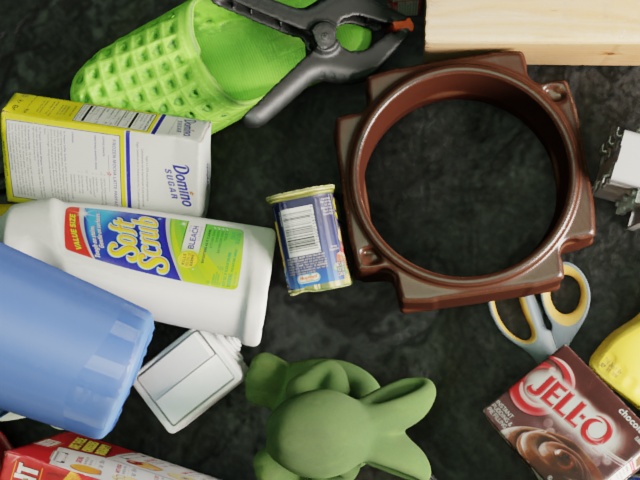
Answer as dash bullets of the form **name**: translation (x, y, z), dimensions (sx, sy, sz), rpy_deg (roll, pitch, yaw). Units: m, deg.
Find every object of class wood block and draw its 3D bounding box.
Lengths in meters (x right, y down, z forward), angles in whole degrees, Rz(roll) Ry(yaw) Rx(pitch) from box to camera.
- **wood block**: translation (0.191, -0.199, 0.898), dimensions (0.206, 0.091, 0.090), rpy_deg (2, 88, 4)

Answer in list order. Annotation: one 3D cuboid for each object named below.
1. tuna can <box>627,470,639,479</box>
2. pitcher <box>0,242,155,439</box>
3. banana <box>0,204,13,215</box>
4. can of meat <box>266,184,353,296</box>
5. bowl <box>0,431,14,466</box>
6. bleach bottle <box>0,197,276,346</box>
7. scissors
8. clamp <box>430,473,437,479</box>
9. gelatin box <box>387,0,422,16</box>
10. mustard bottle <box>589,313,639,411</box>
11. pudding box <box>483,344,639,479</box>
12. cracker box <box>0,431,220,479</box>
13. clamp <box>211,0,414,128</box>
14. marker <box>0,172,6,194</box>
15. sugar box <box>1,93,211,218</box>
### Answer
- **tuna can**: translation (0.283, 0.200, 0.871), dimensions (0.086, 0.086, 0.034), rpy_deg (-4, 87, 4)
- **pitcher**: translation (-0.260, 0.071, 0.817), dimensions (0.242, 0.149, 0.145), rpy_deg (23, 61, -9)
- **banana**: translation (-0.252, 0.003, 0.948), dimensions (0.198, 0.037, 0.069), rpy_deg (17, 86, 5)
- **can of meat**: translation (-0.006, 0.001, 0.898), dimensions (0.057, 0.102, 0.084), rpy_deg (-11, 88, 4)
- **bowl**: translation (-0.326, 0.222, 0.933), dimensions (0.162, 0.055, 0.162), rpy_deg (0, 87, 4)
- **bleach bottle**: translation (-0.166, 0.019, 0.886), dimensions (0.250, 0.068, 0.102), rpy_deg (9, 50, -3)
- **scissors**: translation (0.216, 0.106, 0.916), dimensions (0.096, 0.016, 0.202), rpy_deg (-31, 85, 2)
- **clamp**: translation (0.158, 0.261, 0.900), dimensions (0.165, 0.036, 0.210), rpy_deg (-10, 86, 10)
- **gelatin box**: translation (0.068, -0.236, 0.910), dimensions (0.030, 0.089, 0.073), rpy_deg (-8, 86, 3)
- **mustard bottle**: translation (0.319, 0.061, 0.889), dimensions (0.096, 0.058, 0.191), rpy_deg (39, 90, 5)
- **pudding box**: translation (0.201, 0.153, 0.860), dimensions (0.090, 0.039, 0.114), rpy_deg (-39, 55, -3)
- **cracker box**: translation (-0.139, 0.224, 0.864), dimensions (0.214, 0.164, 0.072), rpy_deg (16, 86, 5)
- **clamp**: translation (-0.008, -0.174, 0.897), dimensions (0.171, 0.039, 0.120), rpy_deg (-21, 95, -18)
- **marker**: translation (-0.333, -0.038, 0.966), dimensions (0.121, 0.020, 0.020), rpy_deg (-16, 86, 4)
- **sugar box**: translation (-0.183, -0.068, 0.924), dimensions (0.176, 0.048, 0.093), rpy_deg (8, 126, 2)
